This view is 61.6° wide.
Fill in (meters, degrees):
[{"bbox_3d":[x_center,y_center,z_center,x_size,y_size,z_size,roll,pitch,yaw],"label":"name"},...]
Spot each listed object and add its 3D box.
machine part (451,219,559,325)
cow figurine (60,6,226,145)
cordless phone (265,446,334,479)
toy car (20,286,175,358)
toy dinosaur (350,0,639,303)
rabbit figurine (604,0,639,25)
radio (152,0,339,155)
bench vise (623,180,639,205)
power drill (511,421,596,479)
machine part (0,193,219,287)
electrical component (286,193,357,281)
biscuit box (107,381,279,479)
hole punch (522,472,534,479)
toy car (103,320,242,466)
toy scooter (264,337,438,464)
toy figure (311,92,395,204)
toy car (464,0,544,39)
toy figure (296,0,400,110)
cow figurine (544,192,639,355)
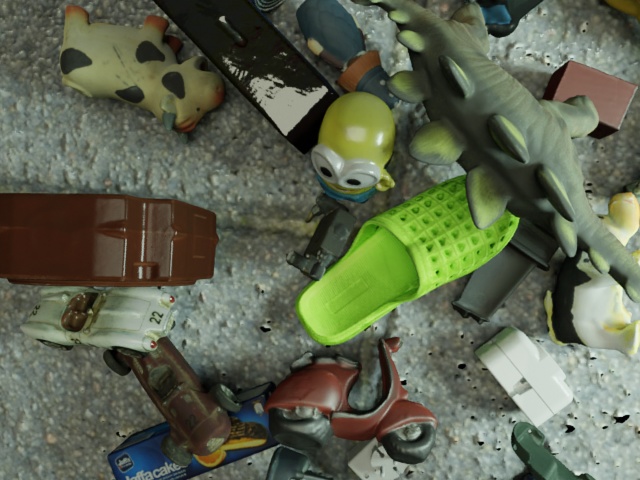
[{"bbox_3d":[0.205,0.034,0.601,0.084,0.039,0.139,39,93,1],"label":"machine part"},{"bbox_3d":[-0.205,-0.188,0.624,0.195,0.085,0.127,11,85,4],"label":"cow figurine"},{"bbox_3d":[-0.076,0.297,0.595,0.088,0.184,0.146,24,70,-33],"label":"cordless phone"},{"bbox_3d":[-0.253,0.088,0.612,0.202,0.056,0.073,-1,56,25],"label":"toy car"},{"bbox_3d":[0.181,-0.085,0.504,0.471,0.198,0.105,44,132,4],"label":"toy dinosaur"},{"bbox_3d":[0.371,-0.273,0.540,0.162,0.122,0.173,12,92,11],"label":"rabbit figurine"},{"bbox_3d":[-0.075,-0.199,0.585,0.073,0.131,0.229,-42,86,5],"label":"radio"},{"bbox_3d":[0.443,-0.035,0.534,0.224,0.129,0.240,-21,82,7],"label":"bench vise"},{"bbox_3d":[0.171,0.289,0.547,0.232,0.086,0.207,39,101,30],"label":"power drill"},{"bbox_3d":[-0.222,0.004,0.566,0.202,0.201,0.087,2,88,6],"label":"machine part"},{"bbox_3d":[0.000,-0.003,0.604,0.045,0.078,0.102,30,77,-9],"label":"electrical component"},{"bbox_3d":[-0.140,0.234,0.629,0.203,0.059,0.062,-23,88,6],"label":"biscuit box"},{"bbox_3d":[0.259,0.331,0.572,0.116,0.092,0.142,23,96,10],"label":"hole punch"},{"bbox_3d":[-0.173,0.155,0.604,0.089,0.053,0.202,-46,62,-3],"label":"toy car"},{"bbox_3d":[0.036,0.162,0.586,0.184,0.075,0.135,4,52,9],"label":"toy scooter"},{"bbox_3d":[0.033,-0.087,0.549,0.082,0.180,0.089,-2,86,5],"label":"toy figure"},{"bbox_3d":[0.212,-0.305,0.576,0.161,0.109,0.103,-40,63,16],"label":"toy car"},{"bbox_3d":[0.036,-0.208,0.610,0.064,0.058,0.154,-37,91,12],"label":"toy figure"},{"bbox_3d":[0.292,0.034,0.572,0.098,0.068,0.167,2,95,33],"label":"cow figurine"}]
